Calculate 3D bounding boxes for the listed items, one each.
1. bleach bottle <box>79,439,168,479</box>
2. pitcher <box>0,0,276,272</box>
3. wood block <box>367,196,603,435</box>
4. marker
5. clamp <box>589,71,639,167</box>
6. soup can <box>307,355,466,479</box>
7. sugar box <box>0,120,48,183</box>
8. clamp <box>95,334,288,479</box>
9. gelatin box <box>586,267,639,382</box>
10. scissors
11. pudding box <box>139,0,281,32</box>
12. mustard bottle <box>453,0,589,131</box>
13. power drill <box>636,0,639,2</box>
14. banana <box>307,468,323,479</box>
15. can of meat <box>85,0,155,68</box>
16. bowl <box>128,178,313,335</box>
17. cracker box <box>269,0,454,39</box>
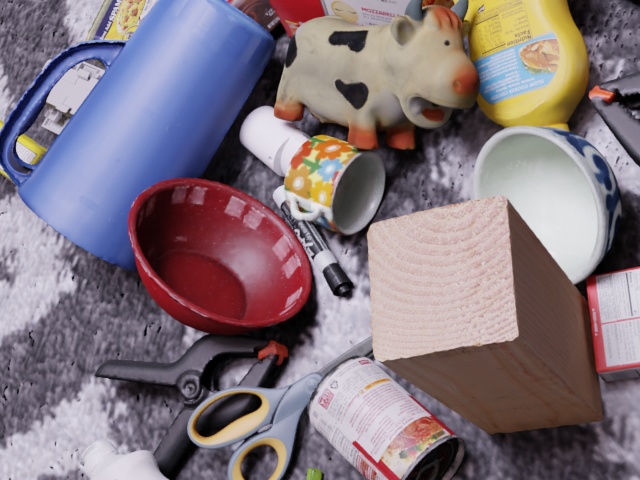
[{"bbox_3d":[-0.095,0.238,0.807,0.251,0.068,0.102,41,93,29],"label":"bleach bottle"},{"bbox_3d":[-0.154,-0.108,0.931,0.145,0.149,0.243,37,96,31],"label":"pitcher"},{"bbox_3d":[0.114,0.058,0.699,0.090,0.205,0.091,-12,64,23],"label":"wood block"},{"bbox_3d":[-0.006,0.001,0.900,0.020,0.020,0.121,-38,57,9],"label":"marker"},{"bbox_3d":[0.289,-0.069,0.761,0.210,0.036,0.164,13,77,33],"label":"clamp"},{"bbox_3d":[0.047,0.141,0.784,0.102,0.068,0.068,39,90,35],"label":"soup can"},{"bbox_3d":[-0.302,-0.085,1.051,0.176,0.093,0.048,34,86,34],"label":"sugar box"},{"bbox_3d":[-0.102,0.137,0.885,0.172,0.039,0.120,-20,78,18],"label":"clamp"},{"bbox_3d":[0.235,0.055,0.742,0.089,0.030,0.073,-12,63,24],"label":"gelatin box"},{"bbox_3d":[-0.005,0.135,0.841,0.202,0.016,0.096,-19,84,4],"label":"scissors"},{"bbox_3d":[-0.099,-0.210,0.995,0.113,0.090,0.039,-42,24,5],"label":"pudding box"},{"bbox_3d":[0.158,-0.146,0.828,0.096,0.058,0.191,-15,86,43],"label":"mustard bottle"},{"bbox_3d":[0.255,-0.252,0.846,0.188,0.057,0.184,29,89,37],"label":"power drill"},{"bbox_3d":[0.045,0.236,0.763,0.198,0.037,0.069,26,82,34],"label":"banana"},{"bbox_3d":[-0.170,-0.213,1.057,0.084,0.057,0.102,19,79,31],"label":"can of meat"},{"bbox_3d":[-0.089,0.024,0.878,0.055,0.161,0.162,-57,48,37],"label":"bowl"},{"bbox_3d":[0.015,-0.251,0.877,0.164,0.213,0.072,16,64,33],"label":"cracker box"}]
